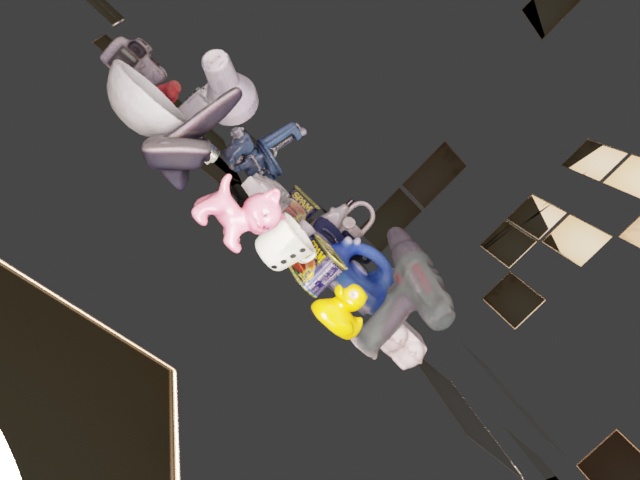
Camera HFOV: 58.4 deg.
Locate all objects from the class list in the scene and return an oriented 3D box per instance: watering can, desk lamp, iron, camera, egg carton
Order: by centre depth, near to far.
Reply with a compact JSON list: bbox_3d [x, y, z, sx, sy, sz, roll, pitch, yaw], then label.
[{"bbox_3d":[0.171,0.214,1.231,0.107,0.069,0.150,44,6,-3],"label":"egg carton"},{"bbox_3d":[-0.249,-0.300,1.239,0.117,0.213,0.204,46,6,18],"label":"desk lamp"},{"bbox_3d":[0.085,0.064,1.325,0.259,0.141,0.118,40,8,-36],"label":"iron"},{"bbox_3d":[-0.435,-0.426,1.384,0.143,0.100,0.136,42,7,-18],"label":"camera"},{"bbox_3d":[0.092,-0.037,1.788,0.101,0.194,0.172,43,6,-14],"label":"watering can"}]

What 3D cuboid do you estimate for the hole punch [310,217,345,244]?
[{"bbox_3d":[0.014,0.005,1.486,0.109,0.091,0.101,43,6,-12],"label":"hole punch"}]

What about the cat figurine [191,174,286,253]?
[{"bbox_3d":[-0.115,-0.048,0.889,0.128,0.117,0.067,42,7,-22],"label":"cat figurine"}]

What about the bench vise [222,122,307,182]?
[{"bbox_3d":[-0.144,-0.254,1.577,0.121,0.219,0.208,47,7,27],"label":"bench vise"}]

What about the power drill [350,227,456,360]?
[{"bbox_3d":[0.133,0.106,1.057,0.076,0.208,0.229,38,9,-48],"label":"power drill"}]

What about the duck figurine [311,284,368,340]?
[{"bbox_3d":[0.047,0.117,0.993,0.105,0.086,0.077,40,7,-34],"label":"duck figurine"}]

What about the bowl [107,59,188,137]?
[{"bbox_3d":[-0.317,-0.236,1.020,0.167,0.074,0.167,44,6,-6],"label":"bowl"}]

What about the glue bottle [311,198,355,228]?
[{"bbox_3d":[0.038,-0.061,1.697,0.078,0.173,0.037,43,6,-9],"label":"glue bottle"}]

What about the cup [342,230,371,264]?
[{"bbox_3d":[0.081,0.044,1.652,0.117,0.095,0.092,45,6,7],"label":"cup"}]

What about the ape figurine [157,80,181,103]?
[{"bbox_3d":[-0.350,-0.322,1.289,0.078,0.092,0.076,37,9,-49],"label":"ape figurine"}]

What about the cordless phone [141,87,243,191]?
[{"bbox_3d":[-0.197,-0.181,0.925,0.094,0.185,0.147,42,7,-24],"label":"cordless phone"}]
